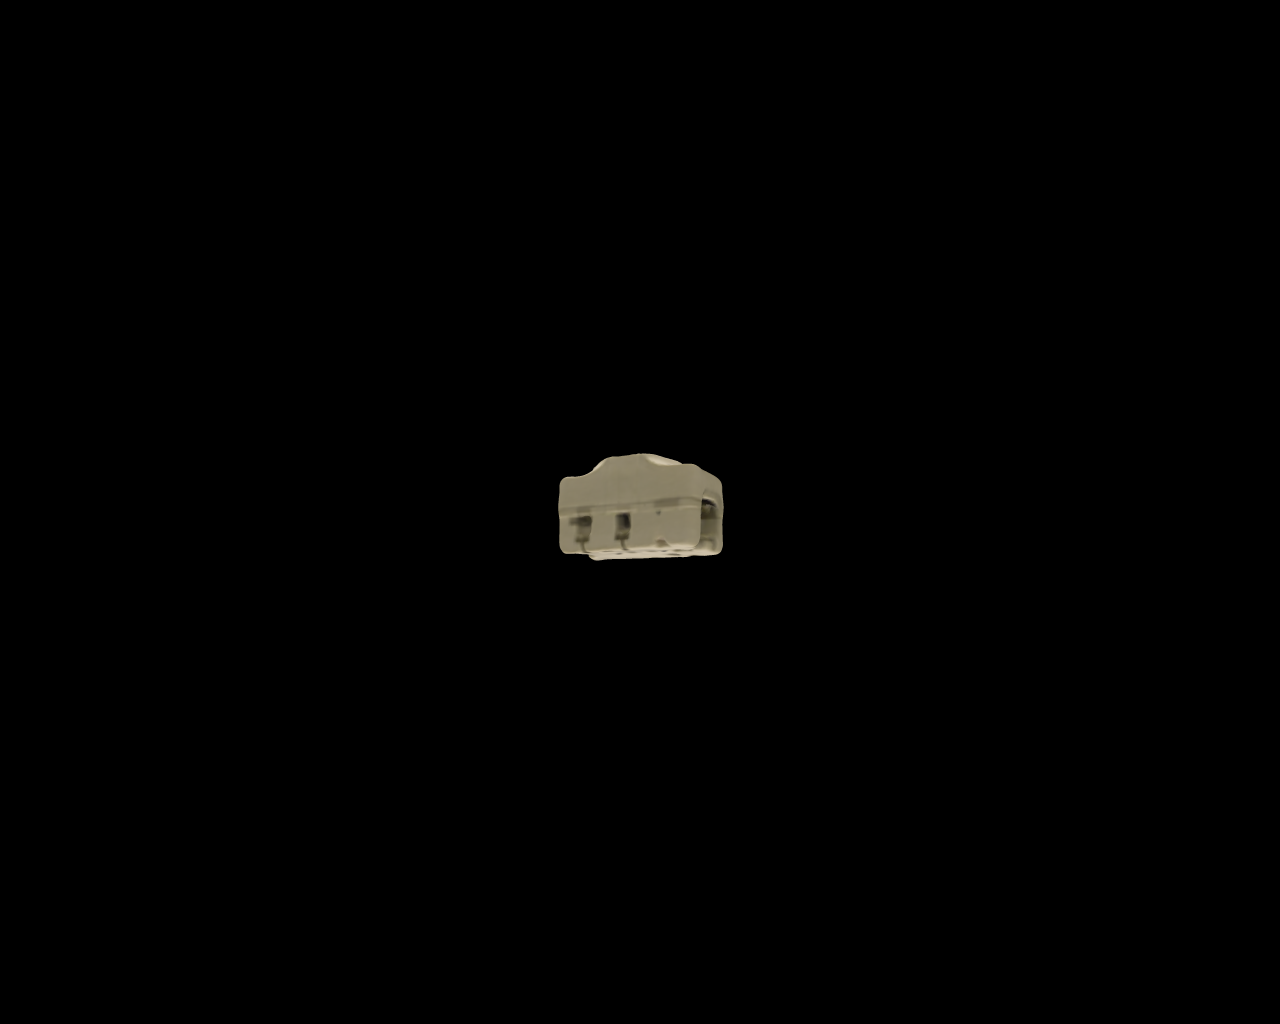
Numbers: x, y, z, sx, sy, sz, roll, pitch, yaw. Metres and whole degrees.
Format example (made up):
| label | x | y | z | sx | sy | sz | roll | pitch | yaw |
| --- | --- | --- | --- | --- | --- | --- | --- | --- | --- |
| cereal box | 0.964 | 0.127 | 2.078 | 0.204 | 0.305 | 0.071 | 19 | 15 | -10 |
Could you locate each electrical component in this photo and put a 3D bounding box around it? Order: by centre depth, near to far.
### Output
| label | x | y | z | sx | sy | sz | roll | pitch | yaw |
| --- | --- | --- | --- | --- | --- | --- | --- | --- | --- |
| electrical component | 0.001 | -0.003 | 0.650 | 0.089 | 0.055 | 0.050 | -5 | -11 | 24 |
